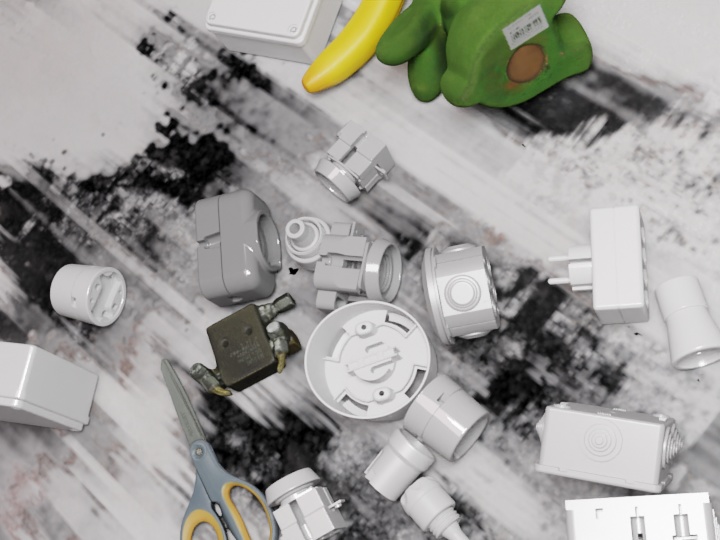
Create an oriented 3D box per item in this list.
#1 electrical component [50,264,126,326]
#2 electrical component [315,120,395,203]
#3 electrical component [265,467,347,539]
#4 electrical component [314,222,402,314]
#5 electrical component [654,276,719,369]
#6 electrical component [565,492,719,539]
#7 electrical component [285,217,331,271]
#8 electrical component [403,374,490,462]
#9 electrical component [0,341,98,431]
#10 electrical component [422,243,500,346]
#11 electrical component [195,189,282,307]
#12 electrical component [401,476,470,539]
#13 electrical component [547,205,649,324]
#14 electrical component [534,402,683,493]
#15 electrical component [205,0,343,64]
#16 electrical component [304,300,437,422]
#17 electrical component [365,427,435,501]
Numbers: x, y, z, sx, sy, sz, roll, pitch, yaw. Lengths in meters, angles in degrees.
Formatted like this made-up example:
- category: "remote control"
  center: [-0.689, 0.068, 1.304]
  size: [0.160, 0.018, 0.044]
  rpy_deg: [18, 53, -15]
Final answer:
- category: "electrical component"
  center: [-0.254, 0.022, 1.003]
  size: [0.047, 0.055, 0.055]
  rpy_deg: [8, 76, 26]
- category: "electrical component"
  center: [-0.007, -0.093, 0.955]
  size: [0.066, 0.048, 0.055]
  rpy_deg: [38, 81, 26]
- category: "electrical component"
  center: [-0.046, 0.195, 0.874]
  size: [0.066, 0.048, 0.055]
  rpy_deg: [-32, 73, 8]
- category: "electrical component"
  center: [0.000, 0.000, 0.915]
  size: [0.057, 0.058, 0.078]
  rpy_deg: [5, 74, 24]
- category: "electrical component"
  center: [0.250, 0.038, 0.820]
  size: [0.044, 0.044, 0.065]
  rpy_deg: [-18, 63, 14]
- category: "electrical component"
  center: [0.197, 0.193, 0.727]
  size: [0.089, 0.150, 0.061]
  rpy_deg: [-7, 70, 18]
- category: "electrical component"
  center: [-0.045, -0.026, 0.936]
  size: [0.043, 0.062, 0.043]
  rpy_deg: [-6, 71, 18]
- category: "electrical component"
  center: [0.069, 0.118, 0.852]
  size: [0.047, 0.055, 0.055]
  rpy_deg: [37, 88, 23]
- category: "electrical component"
  center: [-0.312, 0.102, 0.967]
  size: [0.109, 0.108, 0.056]
  rpy_deg: [4, 72, 21]
- category: "electrical component"
  center: [0.081, 0.018, 0.867]
  size: [0.051, 0.080, 0.080]
  rpy_deg: [-11, 69, 11]
- category: "electrical component"
  center: [-0.108, -0.020, 0.962]
  size: [0.059, 0.054, 0.095]
  rpy_deg: [-12, 69, 16]
- category: "electrical component"
  center: [0.062, 0.193, 0.841]
  size: [0.035, 0.035, 0.061]
  rpy_deg: [-45, 66, 2]
- category: "electrical component"
  center: [0.187, -0.002, 0.852]
  size: [0.076, 0.047, 0.083]
  rpy_deg: [-5, 71, 19]
- category: "electrical component"
  center: [0.182, 0.126, 0.784]
  size: [0.100, 0.100, 0.048]
  rpy_deg: [7, 88, 22]
- category: "electrical component"
  center: [-0.077, -0.262, 1.029]
  size: [0.109, 0.056, 0.108]
  rpy_deg: [14, 78, 24]
- category: "electrical component"
  center: [0.012, 0.077, 0.881]
  size: [0.099, 0.064, 0.099]
  rpy_deg: [-6, 71, 18]
- category: "electrical component"
  center: [0.031, 0.156, 0.862]
  size: [0.040, 0.040, 0.046]
  rpy_deg: [42, 95, 26]
